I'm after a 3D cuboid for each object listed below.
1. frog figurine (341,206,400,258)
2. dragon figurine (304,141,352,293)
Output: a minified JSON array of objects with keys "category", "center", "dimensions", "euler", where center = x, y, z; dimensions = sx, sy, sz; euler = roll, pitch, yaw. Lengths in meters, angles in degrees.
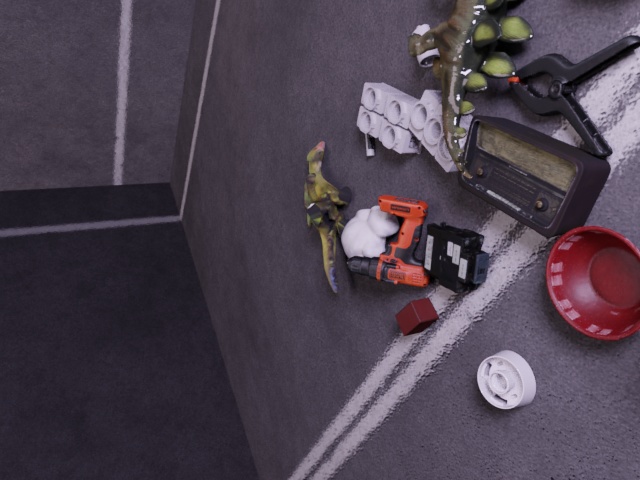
[{"category":"frog figurine","center":[0.118,-0.015,1.198],"dimensions":[0.156,0.122,0.140],"euler":[110,163,-58]},{"category":"dragon figurine","center":[0.004,-0.073,1.453],"dimensions":[0.243,0.122,0.409],"euler":[-156,65,-78]}]
